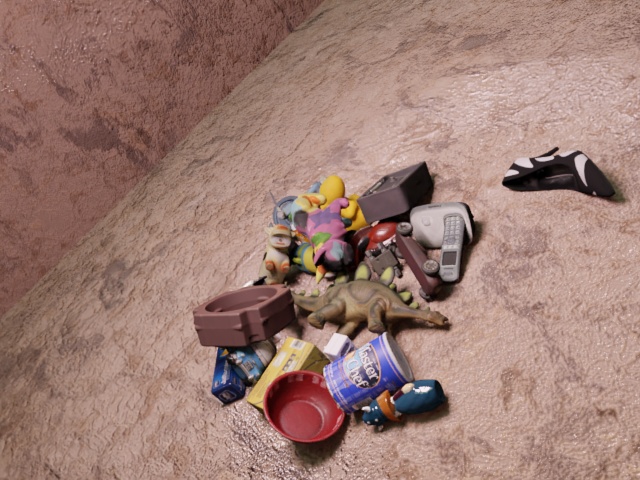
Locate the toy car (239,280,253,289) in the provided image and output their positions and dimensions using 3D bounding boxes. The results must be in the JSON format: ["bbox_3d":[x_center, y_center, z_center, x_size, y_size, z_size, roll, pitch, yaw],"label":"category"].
[{"bbox_3d":[-0.237,0.193,1.476,0.202,0.056,0.074,-42,32,-6],"label":"toy car"}]

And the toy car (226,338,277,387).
[{"bbox_3d":[-0.151,0.260,1.224,0.103,0.109,0.161,-37,2,-7],"label":"toy car"}]

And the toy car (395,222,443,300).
[{"bbox_3d":[0.213,0.040,1.169,0.053,0.089,0.202,-15,40,-7],"label":"toy car"}]

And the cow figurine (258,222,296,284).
[{"bbox_3d":[-0.115,0.041,1.428,0.127,0.085,0.194,-97,19,-47],"label":"cow figurine"}]

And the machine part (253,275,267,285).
[{"bbox_3d":[-0.136,0.161,1.368,0.084,0.139,0.039,-21,-9,33],"label":"machine part"}]

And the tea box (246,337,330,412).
[{"bbox_3d":[-0.067,0.301,1.155,0.098,0.068,0.169,5,53,50],"label":"tea box"}]

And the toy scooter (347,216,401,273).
[{"bbox_3d":[0.123,0.018,1.321,0.184,0.075,0.135,-17,37,34],"label":"toy scooter"}]

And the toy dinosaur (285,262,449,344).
[{"bbox_3d":[0.067,0.144,1.199,0.472,0.104,0.198,1,39,37],"label":"toy dinosaur"}]

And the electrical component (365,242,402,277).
[{"bbox_3d":[0.149,0.054,1.252,0.063,0.094,0.021,-36,-12,18],"label":"electrical component"}]

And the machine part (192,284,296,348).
[{"bbox_3d":[-0.173,0.174,1.241,0.201,0.087,0.201,-6,10,30],"label":"machine part"}]

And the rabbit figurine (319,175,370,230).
[{"bbox_3d":[0.048,-0.093,1.448,0.162,0.173,0.122,-34,35,-2],"label":"rabbit figurine"}]

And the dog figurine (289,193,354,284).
[{"bbox_3d":[-0.003,-0.004,1.288,0.192,0.108,0.219,9,48,11],"label":"dog figurine"}]

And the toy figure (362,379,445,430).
[{"bbox_3d":[0.146,0.293,0.960,0.154,0.064,0.058,-26,-9,24],"label":"toy figure"}]

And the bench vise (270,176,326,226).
[{"bbox_3d":[-0.057,-0.093,1.554,0.223,0.129,0.240,-37,-7,16],"label":"bench vise"}]

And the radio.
[{"bbox_3d":[0.191,-0.122,1.357,0.131,0.073,0.229,-17,12,33],"label":"radio"}]

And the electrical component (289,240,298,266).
[{"bbox_3d":[-0.115,0.053,1.540,0.075,0.047,0.119,7,53,49],"label":"electrical component"}]

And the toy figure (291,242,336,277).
[{"bbox_3d":[-0.013,0.048,1.405,0.180,0.089,0.082,17,68,50],"label":"toy figure"}]

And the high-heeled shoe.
[{"bbox_3d":[0.490,-0.121,1.131,0.145,0.086,0.249,-37,28,11],"label":"high-heeled shoe"}]

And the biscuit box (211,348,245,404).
[{"bbox_3d":[-0.216,0.298,1.317,0.063,0.059,0.203,-27,34,17],"label":"biscuit box"}]

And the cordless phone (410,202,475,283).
[{"bbox_3d":[0.266,0.011,1.196,0.147,0.088,0.184,-5,63,41],"label":"cordless phone"}]
